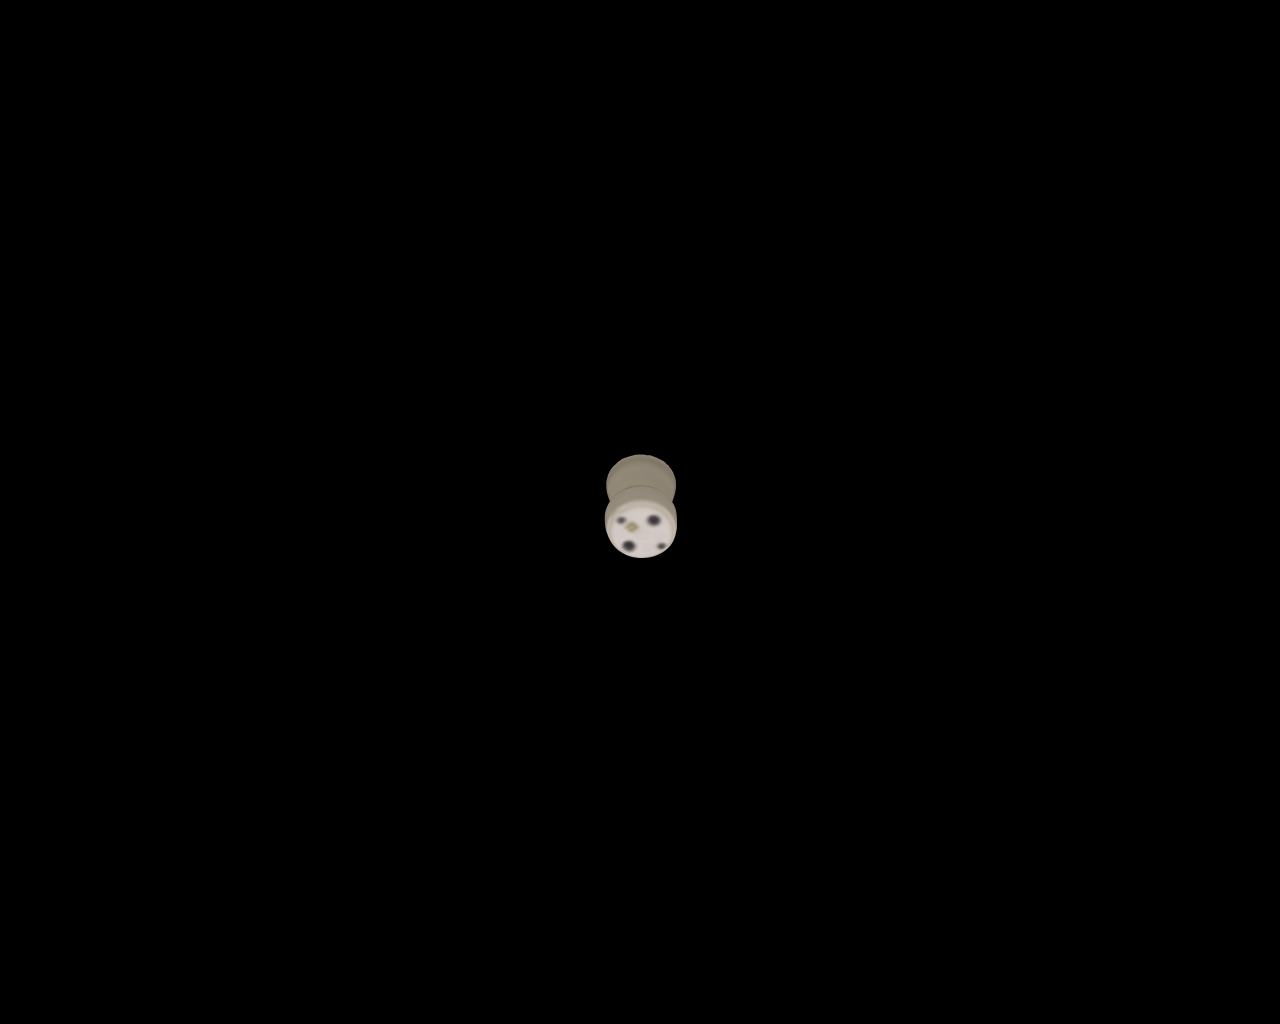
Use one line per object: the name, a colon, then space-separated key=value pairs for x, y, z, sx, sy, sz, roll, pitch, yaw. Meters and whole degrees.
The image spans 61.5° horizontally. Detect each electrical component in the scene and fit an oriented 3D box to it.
electrical component: x=0.001 y=-0.003 z=0.650 sx=0.045 sy=0.044 sz=0.055 roll=0 pitch=34 yaw=0
